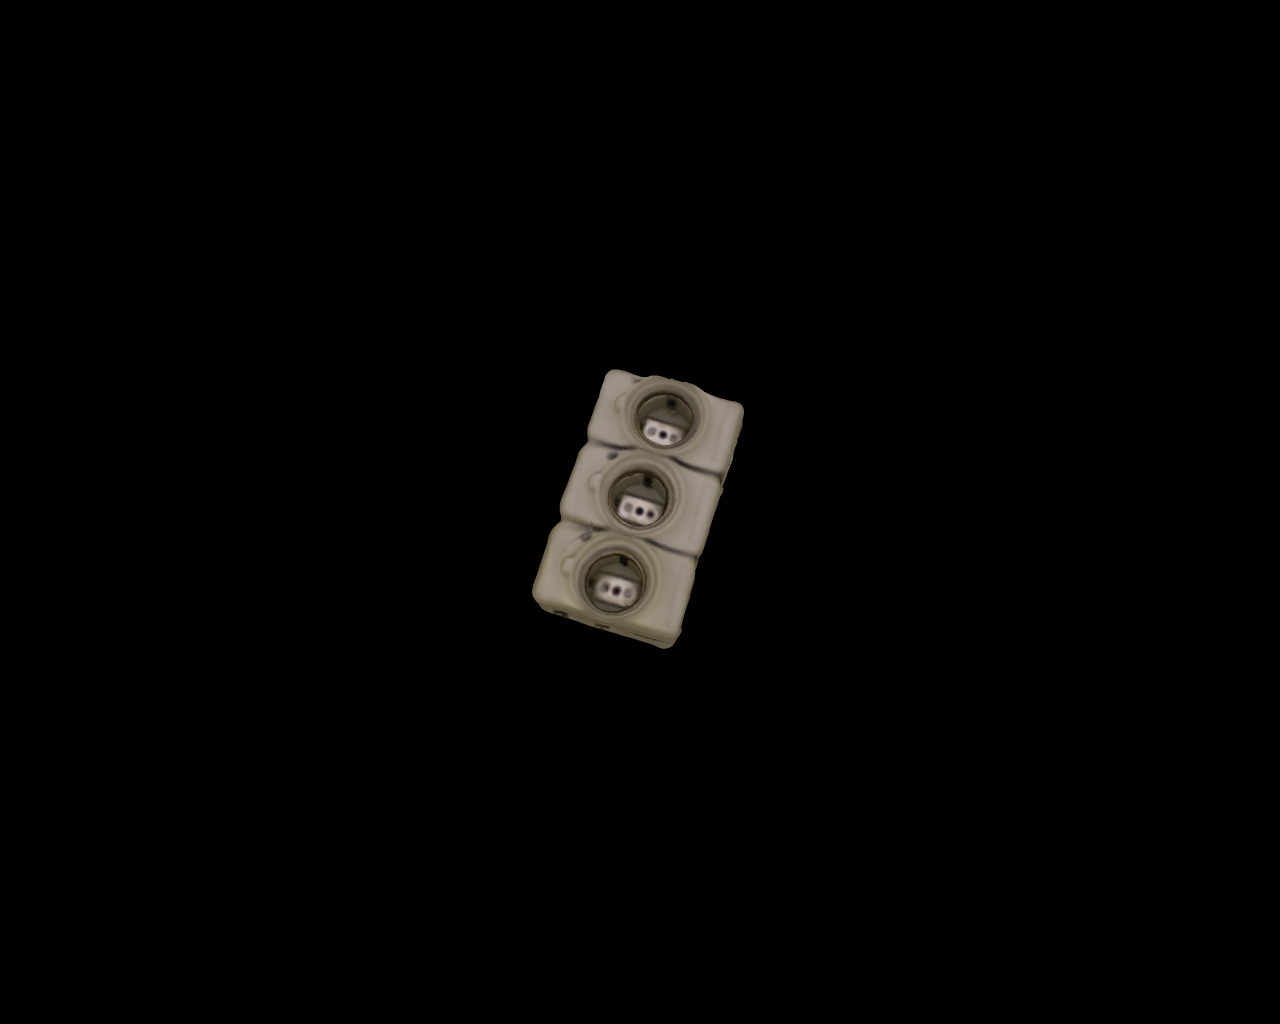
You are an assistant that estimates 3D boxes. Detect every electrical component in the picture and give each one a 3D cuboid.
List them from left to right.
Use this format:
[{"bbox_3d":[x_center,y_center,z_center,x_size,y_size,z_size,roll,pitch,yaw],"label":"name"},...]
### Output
[{"bbox_3d":[0.001,-0.003,0.650,0.089,0.150,0.061,17,-15,5],"label":"electrical component"}]
